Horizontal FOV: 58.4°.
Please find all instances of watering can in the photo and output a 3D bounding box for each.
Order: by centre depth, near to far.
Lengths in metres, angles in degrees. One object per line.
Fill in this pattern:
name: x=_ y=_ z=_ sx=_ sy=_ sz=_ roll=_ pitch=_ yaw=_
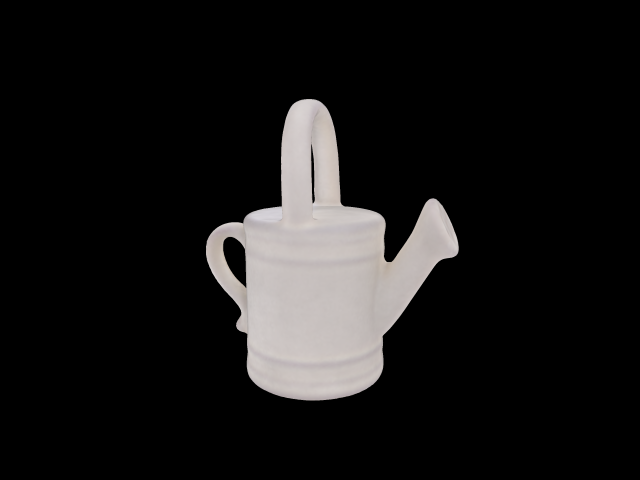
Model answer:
watering can: x=0.004 y=0.001 z=0.402 sx=0.173 sy=0.194 sz=0.101 roll=-1 pitch=12 yaw=-5
